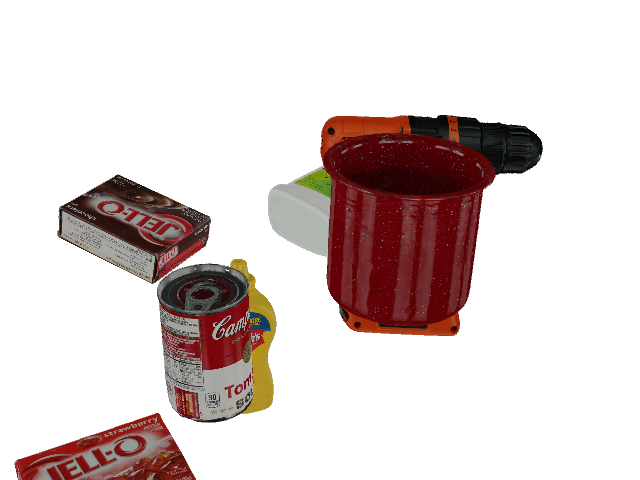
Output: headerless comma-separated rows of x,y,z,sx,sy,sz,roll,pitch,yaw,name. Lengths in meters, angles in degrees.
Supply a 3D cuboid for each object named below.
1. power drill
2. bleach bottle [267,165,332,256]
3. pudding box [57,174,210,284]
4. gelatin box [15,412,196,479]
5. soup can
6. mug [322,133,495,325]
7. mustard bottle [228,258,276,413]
0.089,-0.015,0.905,0.184,0.188,0.057,3,17,-1,power drill
0.059,-0.073,1.240,0.103,0.068,0.250,26,44,33,bleach bottle
-0.174,-0.012,0.997,0.114,0.039,0.089,22,31,19,pudding box
-0.120,0.138,0.599,0.089,0.030,0.073,-16,28,-20,gelatin box
-0.086,0.078,0.809,0.068,0.102,0.068,-1,29,0,soup can
0.049,-0.011,0.602,0.093,0.081,0.117,10,27,15,mug
-0.102,0.114,1.290,0.096,0.192,0.058,0,19,-12,mustard bottle
